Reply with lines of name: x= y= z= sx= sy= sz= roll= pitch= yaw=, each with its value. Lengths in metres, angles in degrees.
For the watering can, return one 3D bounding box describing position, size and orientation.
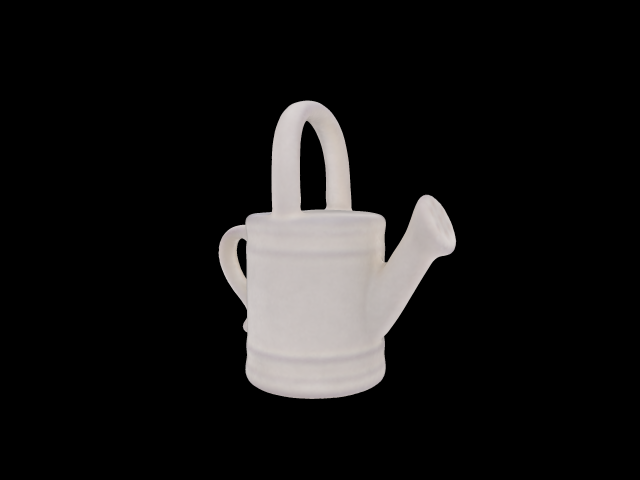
watering can: x=0.005 y=0.001 z=0.402 sx=0.172 sy=0.194 sz=0.101 roll=1 pitch=5 yaw=7
